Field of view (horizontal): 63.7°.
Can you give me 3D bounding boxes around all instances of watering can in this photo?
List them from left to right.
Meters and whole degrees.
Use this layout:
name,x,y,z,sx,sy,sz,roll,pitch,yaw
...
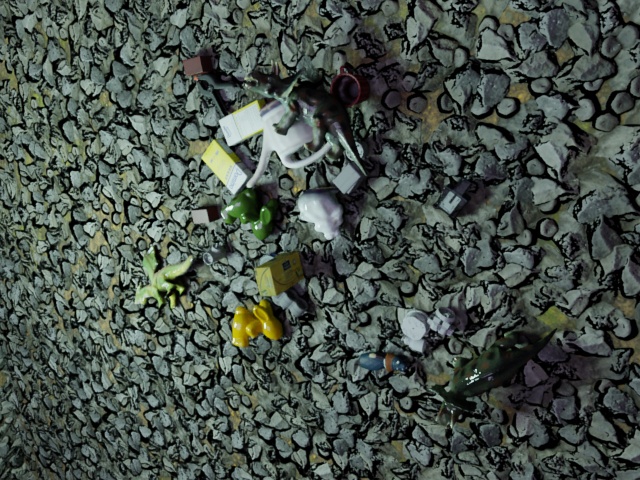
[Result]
name,x,y,z,sx,sy,sz,roll,pitch,yaw
watering can,-0.114,-0.312,1.549,0.345,0.105,0.224,-25,92,16

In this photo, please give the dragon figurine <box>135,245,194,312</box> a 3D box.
name,x,y,z,sx,sy,sz,roll,pitch,yaw
dragon figurine,-0.616,0.127,1.985,0.245,0.123,0.403,46,120,20

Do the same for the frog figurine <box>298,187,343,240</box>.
name,x,y,z,sx,sy,sz,roll,pitch,yaw
frog figurine,0.005,-0.078,1.557,0.137,0.123,0.159,-6,90,11
